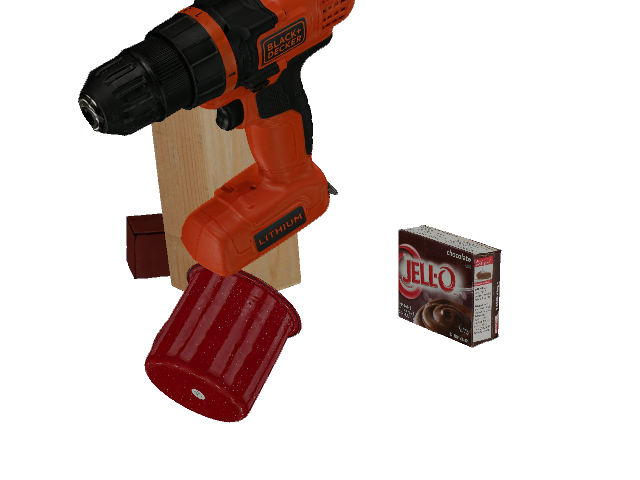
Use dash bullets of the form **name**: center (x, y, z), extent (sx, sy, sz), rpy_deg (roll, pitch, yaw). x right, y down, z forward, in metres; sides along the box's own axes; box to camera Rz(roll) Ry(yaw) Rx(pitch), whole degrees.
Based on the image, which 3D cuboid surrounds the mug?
- **mug**: center (-0.081, 0.075, 0.766), extent (0.117, 0.081, 0.093), rpy_deg (-1, -39, 42)

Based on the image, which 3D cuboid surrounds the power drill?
- **power drill**: center (-0.055, -0.065, 0.650), extent (0.184, 0.188, 0.057), rpy_deg (-33, 57, -26)

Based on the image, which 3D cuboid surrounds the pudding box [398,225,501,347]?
- **pudding box**: center (0.120, 0.040, 1.007), extent (0.039, 0.090, 0.114), rpy_deg (-13, 19, -34)

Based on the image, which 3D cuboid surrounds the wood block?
- **wood block**: center (-0.085, -0.058, 0.939), extent (0.090, 0.206, 0.091), rpy_deg (-18, 24, -36)

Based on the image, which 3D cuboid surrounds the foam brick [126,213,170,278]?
- **foam brick**: center (-0.160, 0.004, 1.113), extent (0.078, 0.051, 0.053), rpy_deg (-5, 23, -18)
